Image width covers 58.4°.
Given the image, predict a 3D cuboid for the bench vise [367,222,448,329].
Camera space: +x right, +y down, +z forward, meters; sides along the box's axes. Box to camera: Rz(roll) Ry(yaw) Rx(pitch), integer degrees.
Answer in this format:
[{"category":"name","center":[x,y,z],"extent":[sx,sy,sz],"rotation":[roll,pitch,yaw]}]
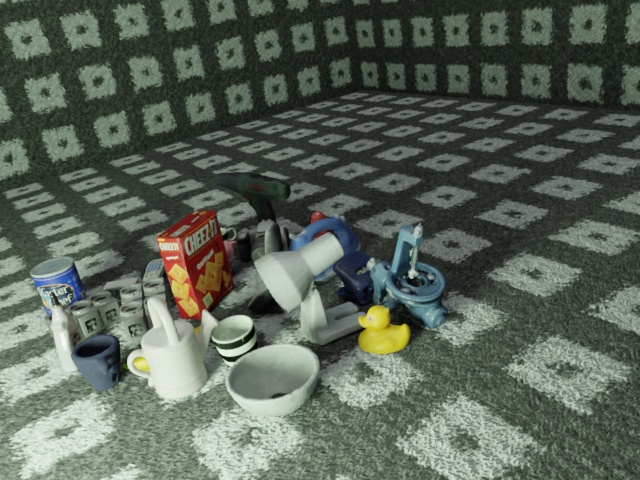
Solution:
[{"category":"bench vise","center":[0.163,0.063,1.179],"extent":[0.206,0.220,0.122],"rotation":[9,30,35]}]

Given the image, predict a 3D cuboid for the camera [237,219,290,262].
[{"category":"camera","center":[-0.164,0.010,1.568],"extent":[0.143,0.101,0.137],"rotation":[-5,24,9]}]

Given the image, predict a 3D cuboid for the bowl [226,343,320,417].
[{"category":"bowl","center":[-0.077,0.258,1.008],"extent":[0.167,0.075,0.167],"rotation":[-8,24,4]}]

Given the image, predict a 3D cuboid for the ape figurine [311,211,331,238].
[{"category":"ape figurine","center":[-0.003,-0.039,1.630],"extent":[0.076,0.092,0.077],"rotation":[-17,25,-16]}]

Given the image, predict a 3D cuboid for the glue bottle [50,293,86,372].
[{"category":"glue bottle","center":[-0.538,0.189,1.211],"extent":[0.037,0.173,0.078],"rotation":[-8,24,2]}]

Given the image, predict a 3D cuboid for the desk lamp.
[{"category":"desk lamp","center":[-0.016,0.100,1.169],"extent":[0.204,0.214,0.117],"rotation":[-19,25,-21]}]

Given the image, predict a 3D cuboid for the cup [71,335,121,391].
[{"category":"cup","center":[-0.425,0.252,1.124],"extent":[0.092,0.095,0.117],"rotation":[-23,27,-28]}]

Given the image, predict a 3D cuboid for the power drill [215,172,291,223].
[{"category":"power drill","center":[-0.192,-0.103,1.700],"extent":[0.229,0.209,0.076],"rotation":[-1,25,19]}]

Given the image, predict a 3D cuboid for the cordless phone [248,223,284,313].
[{"category":"cordless phone","center":[-0.119,0.064,1.323],"extent":[0.094,0.185,0.148],"rotation":[-1,25,19]}]

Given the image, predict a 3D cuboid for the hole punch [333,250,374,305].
[{"category":"hole punch","center":[0.097,0.083,1.320],"extent":[0.100,0.091,0.109],"rotation":[15,34,43]}]

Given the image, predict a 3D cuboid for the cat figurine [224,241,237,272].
[{"category":"cat figurine","center":[-0.277,0.047,1.505],"extent":[0.128,0.118,0.067],"rotation":[-9,24,0]}]

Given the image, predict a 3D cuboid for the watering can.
[{"category":"watering can","center":[-0.278,0.190,1.086],"extent":[0.100,0.194,0.173],"rotation":[9,29,35]}]

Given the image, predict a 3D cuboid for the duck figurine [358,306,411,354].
[{"category":"duck figurine","center":[0.123,0.169,1.122],"extent":[0.104,0.086,0.077],"rotation":[-4,24,11]}]

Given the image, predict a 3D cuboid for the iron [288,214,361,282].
[{"category":"iron","center":[0.013,0.005,1.463],"extent":[0.118,0.142,0.259],"rotation":[12,32,40]}]
